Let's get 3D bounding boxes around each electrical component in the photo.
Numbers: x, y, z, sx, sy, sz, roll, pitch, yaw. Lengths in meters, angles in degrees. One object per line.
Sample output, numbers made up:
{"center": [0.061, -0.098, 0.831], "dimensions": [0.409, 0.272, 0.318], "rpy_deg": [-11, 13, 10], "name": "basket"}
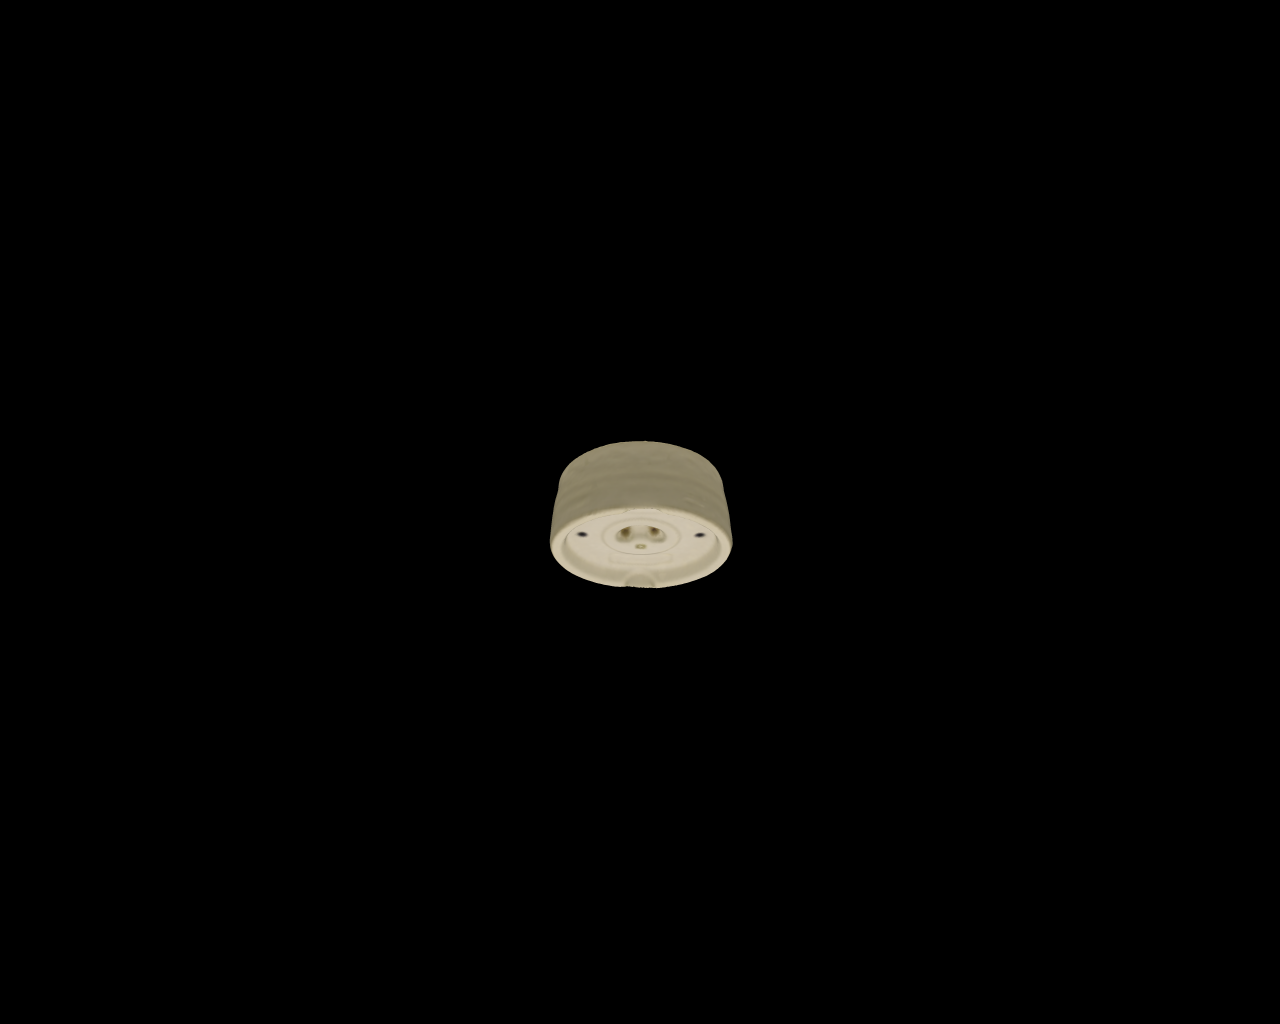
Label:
{"center": [0.001, -0.003, 0.650], "dimensions": [0.108, 0.060, 0.108], "rpy_deg": [0, -29, 0], "name": "electrical component"}
